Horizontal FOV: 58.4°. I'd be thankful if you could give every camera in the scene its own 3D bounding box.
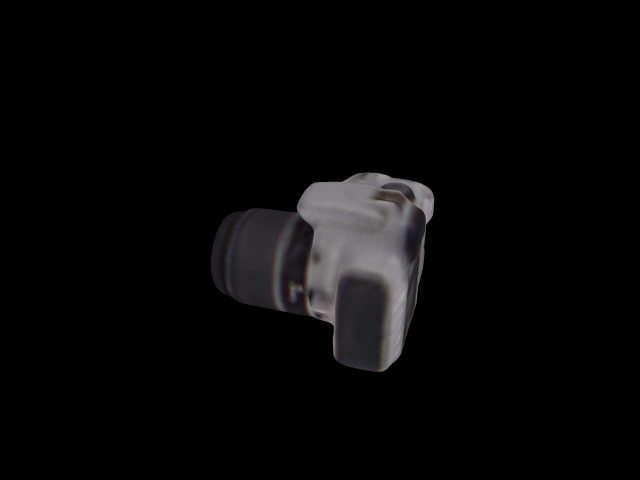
[{"bbox_3d":[0.004,0.001,0.400,0.136,0.101,0.143,8,32,14],"label":"camera"}]
